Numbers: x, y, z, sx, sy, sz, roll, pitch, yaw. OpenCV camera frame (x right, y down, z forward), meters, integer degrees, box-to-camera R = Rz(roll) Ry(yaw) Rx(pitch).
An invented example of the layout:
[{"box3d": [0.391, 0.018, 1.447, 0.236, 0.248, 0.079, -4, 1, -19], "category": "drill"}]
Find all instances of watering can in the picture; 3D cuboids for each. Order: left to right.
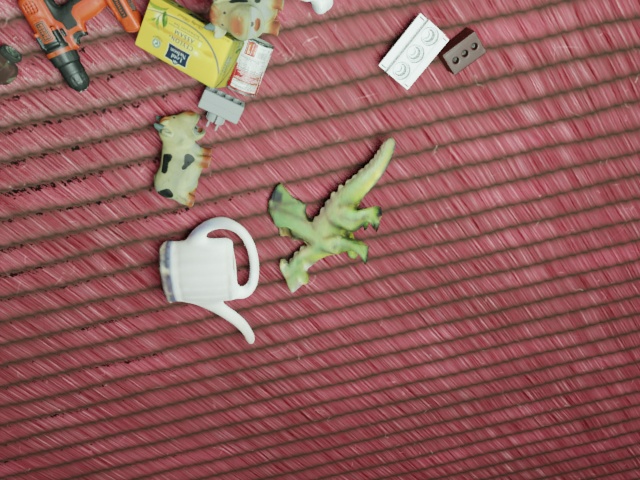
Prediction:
[{"box3d": [-0.252, 0.107, 1.185, 0.224, 0.341, 0.106, -2, 26, -5], "category": "watering can"}]

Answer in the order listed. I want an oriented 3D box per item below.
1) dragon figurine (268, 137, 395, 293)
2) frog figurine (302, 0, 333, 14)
[{"box3d": [0.003, -0.057, 1.142, 0.243, 0.403, 0.124, 12, 24, -4], "category": "dragon figurine"}, {"box3d": [-0.019, -0.493, 0.916, 0.124, 0.139, 0.156, 26, -17, 33], "category": "frog figurine"}]
